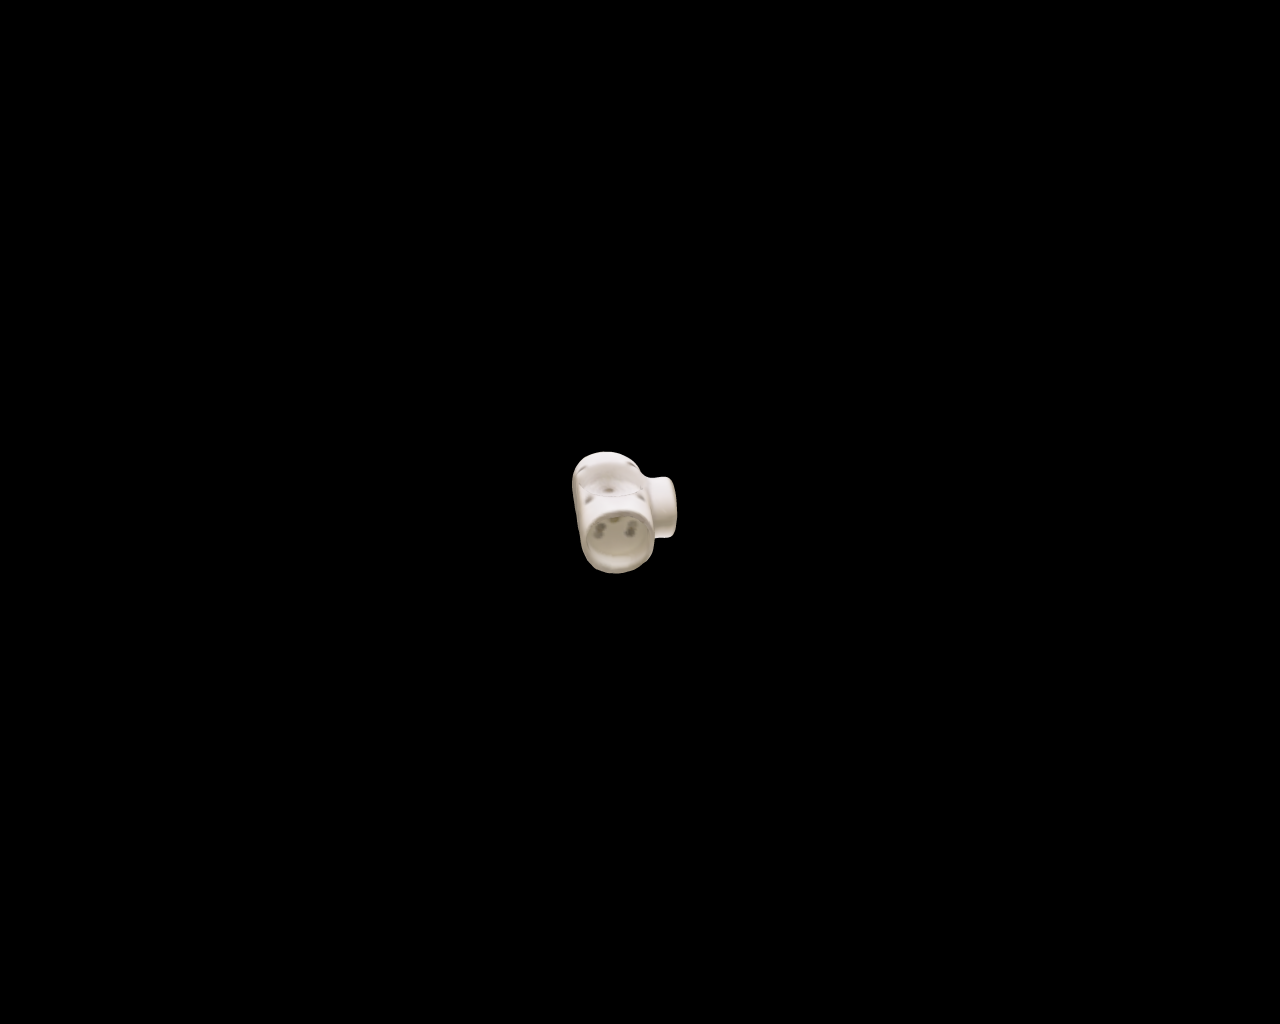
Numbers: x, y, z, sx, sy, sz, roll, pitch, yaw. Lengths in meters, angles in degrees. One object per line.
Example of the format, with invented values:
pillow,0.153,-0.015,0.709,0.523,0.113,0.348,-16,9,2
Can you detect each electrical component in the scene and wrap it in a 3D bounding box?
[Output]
electrical component,0.001,-0.003,0.650,0.079,0.044,0.077,-4,30,-6
